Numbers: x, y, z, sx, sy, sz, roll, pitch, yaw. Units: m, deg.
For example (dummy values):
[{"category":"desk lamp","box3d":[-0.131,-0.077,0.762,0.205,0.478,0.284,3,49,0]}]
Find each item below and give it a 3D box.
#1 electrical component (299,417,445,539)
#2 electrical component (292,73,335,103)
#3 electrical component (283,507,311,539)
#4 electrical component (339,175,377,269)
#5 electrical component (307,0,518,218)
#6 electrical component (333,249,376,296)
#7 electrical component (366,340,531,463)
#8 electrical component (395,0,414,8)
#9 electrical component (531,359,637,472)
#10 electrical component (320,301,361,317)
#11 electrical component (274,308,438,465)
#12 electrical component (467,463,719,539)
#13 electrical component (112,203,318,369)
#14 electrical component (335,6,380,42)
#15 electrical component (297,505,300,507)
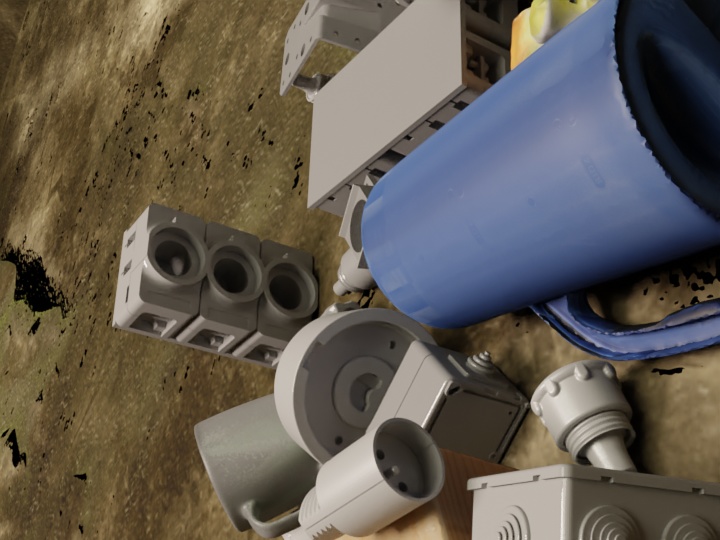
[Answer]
[{"category":"electrical component","box3d":[0.001,0.111,0.543,0.081,0.043,0.043,-42,41,41]},{"category":"electrical component","box3d":[-0.030,-0.151,0.915,0.035,0.061,0.035,-37,44,46]},{"category":"electrical component","box3d":[-0.027,0.176,0.750,0.061,0.035,0.035,-42,41,39]},{"category":"electrical component","box3d":[0.025,-0.028,0.745,0.081,0.064,0.042,-118,37,-53]},{"category":"electrical component","box3d":[0.038,-0.119,0.781,0.186,0.060,0.105,-34,46,48]},{"category":"electrical component","box3d":[0.000,0.000,0.806,0.061,0.035,0.035,-44,39,43]},{"category":"electrical component","box3d":[0.050,0.086,0.640,0.096,0.062,0.061,-64,30,13]},{"category":"electrical component","box3d":[0.063,-0.270,0.796,0.150,0.089,0.061,-60,31,20]},{"category":"electrical component","box3d":[0.119,0.080,0.546,0.048,0.048,0.062,-51,44,32]},{"category":"electrical component","box3d":[-0.019,0.055,0.797,0.062,0.043,0.043,-49,36,37]},{"category":"electrical component","box3d":[-0.003,0.077,0.697,0.060,0.108,0.108,2,75,66]},{"category":"electrical component","box3d":[0.106,0.120,0.486,0.100,0.100,0.048,147,131,-63]},{"category":"electrical component","box3d":[-0.114,0.014,0.874,0.062,0.150,0.089,-39,43,46]},{"category":"electrical component","box3d":[-0.009,-0.235,0.943,0.077,0.047,0.065,11,83,61]},{"category":"electrical component","box3d":[-0.048,0.145,0.805,0.035,0.035,0.061,-8,64,58]}]
